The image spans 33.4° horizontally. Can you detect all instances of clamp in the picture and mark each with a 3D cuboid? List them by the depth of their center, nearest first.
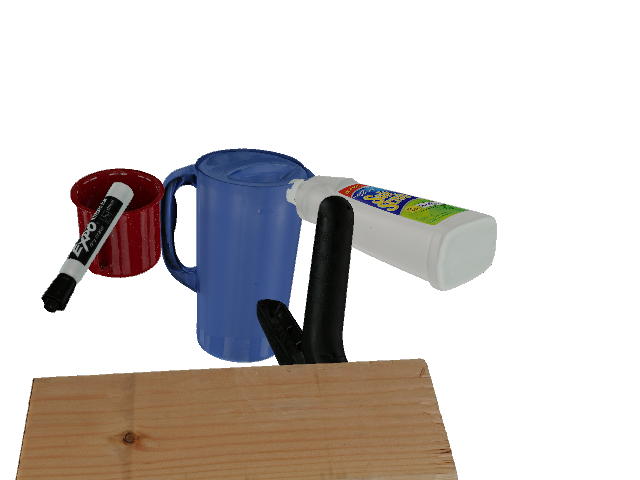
[{"bbox_3d":[-0.002,0.084,0.741,0.036,0.210,0.165,5,-40,-20],"label":"clamp"}]

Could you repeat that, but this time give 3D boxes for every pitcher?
[{"bbox_3d":[-0.100,0.019,1.279,0.149,0.243,0.144,20,26,31],"label":"pitcher"}]

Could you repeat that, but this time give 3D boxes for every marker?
[{"bbox_3d":[-0.177,0.005,0.813,0.020,0.121,0.020,17,-35,12],"label":"marker"}]

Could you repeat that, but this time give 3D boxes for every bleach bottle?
[{"bbox_3d":[0.056,-0.021,1.123,0.251,0.068,0.102,20,27,39],"label":"bleach bottle"}]

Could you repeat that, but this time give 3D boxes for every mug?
[{"bbox_3d":[-0.207,-0.010,1.076,0.093,0.081,0.117,8,33,8],"label":"mug"}]

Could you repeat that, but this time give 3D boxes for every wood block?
[{"bbox_3d":[-0.043,0.125,0.549,0.206,0.090,0.091,-2,36,-5],"label":"wood block"}]
